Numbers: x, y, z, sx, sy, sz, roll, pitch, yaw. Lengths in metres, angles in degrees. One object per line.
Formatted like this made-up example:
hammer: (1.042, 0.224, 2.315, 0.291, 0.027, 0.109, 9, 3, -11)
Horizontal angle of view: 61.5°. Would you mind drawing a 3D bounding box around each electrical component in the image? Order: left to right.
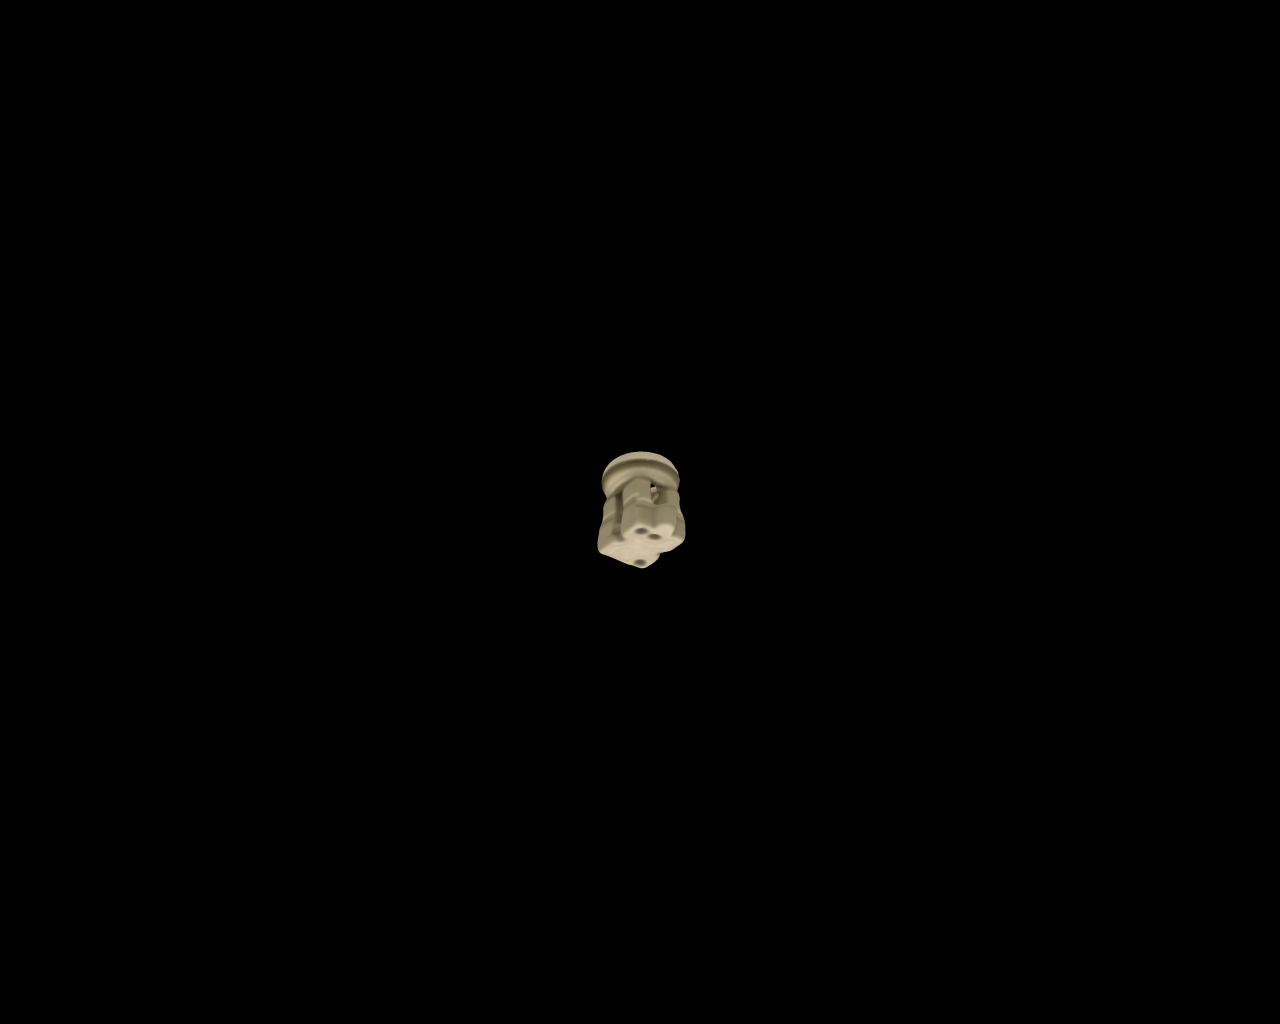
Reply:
electrical component: (0.001, -0.003, 0.650, 0.048, 0.055, 0.066, 22, -39, -30)
